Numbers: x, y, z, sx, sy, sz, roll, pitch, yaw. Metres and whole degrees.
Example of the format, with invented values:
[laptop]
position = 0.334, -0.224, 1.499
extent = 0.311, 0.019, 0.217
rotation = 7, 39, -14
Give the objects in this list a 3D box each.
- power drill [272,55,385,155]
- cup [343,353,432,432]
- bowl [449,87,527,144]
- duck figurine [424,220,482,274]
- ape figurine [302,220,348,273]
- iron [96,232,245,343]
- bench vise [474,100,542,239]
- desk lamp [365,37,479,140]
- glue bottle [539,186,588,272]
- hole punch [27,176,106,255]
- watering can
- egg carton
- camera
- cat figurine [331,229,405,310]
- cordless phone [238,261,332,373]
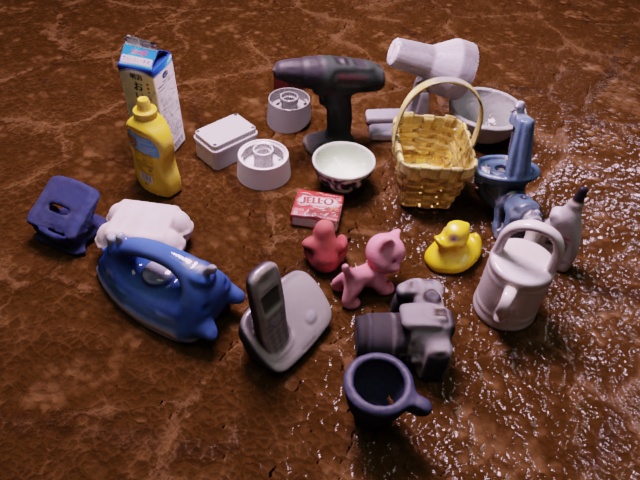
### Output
[power drill]
position = 0.016, -0.275, 1.148
extent = 0.230, 0.208, 0.075
rotation = -15, 48, -17
[cup]
position = 0.086, 0.215, 0.755
extent = 0.117, 0.095, 0.092
rotation = 20, 48, 15
[bowl]
position = 0.358, -0.261, 1.251
extent = 0.167, 0.075, 0.167
rotation = 2, 46, -2
[duck figurine]
position = 0.233, 0.003, 0.978
extent = 0.105, 0.086, 0.077
rotation = -16, 49, -18
[ape figurine]
position = 0.009, 0.003, 0.958
extent = 0.077, 0.092, 0.076
rotation = 8, 46, 4
[iron]
position = -0.248, 0.048, 0.862
extent = 0.257, 0.141, 0.119
rotation = 20, 48, 15
[bench vise]
position = 0.356, -0.119, 1.011
extent = 0.122, 0.220, 0.207
rotation = -18, 49, -20
[desk lamp]
position = 0.210, -0.320, 1.202
extent = 0.203, 0.214, 0.118
rotation = -3, 46, -6
[glue bottle]
position = 0.407, -0.023, 0.954
extent = 0.078, 0.173, 0.037
rotation = 21, 48, 16
[hole punch]
position = -0.431, -0.043, 0.973
extent = 0.108, 0.091, 0.101
rotation = 19, 48, 14
[watering can]
position = 0.304, 0.038, 0.873
extent = 0.101, 0.194, 0.173
rotation = 6, 46, 3
[egg carton]
position = -0.294, -0.012, 0.968
extent = 0.150, 0.069, 0.107
rotation = 7, 46, 3
[camera]
position = 0.120, 0.123, 0.843
extent = 0.137, 0.101, 0.143
rotation = 1, 46, -3
[cat figurine]
position = 0.084, 0.036, 0.913
extent = 0.128, 0.118, 0.067
rotation = -22, 51, -23
[cordless phone]
position = -0.049, 0.085, 0.810
extent = 0.094, 0.185, 0.148
rotation = 28, 50, 22
